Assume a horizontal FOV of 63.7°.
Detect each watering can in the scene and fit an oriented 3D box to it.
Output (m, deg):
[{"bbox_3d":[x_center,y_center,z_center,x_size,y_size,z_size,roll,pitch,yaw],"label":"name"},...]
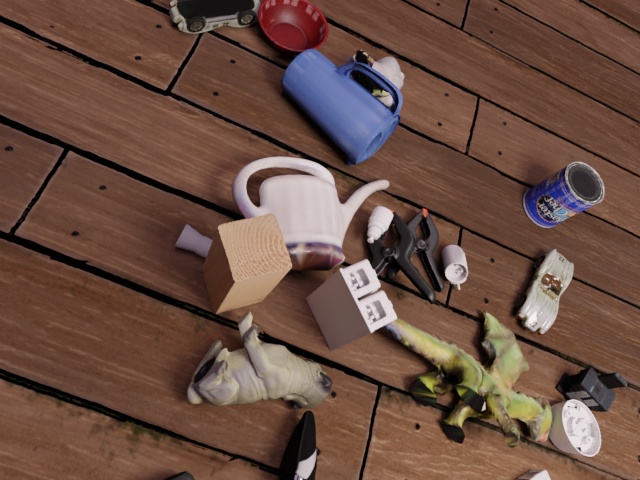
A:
[{"bbox_3d":[0.003,-0.049,0.973,0.347,0.102,0.228,4,68,-28],"label":"watering can"}]

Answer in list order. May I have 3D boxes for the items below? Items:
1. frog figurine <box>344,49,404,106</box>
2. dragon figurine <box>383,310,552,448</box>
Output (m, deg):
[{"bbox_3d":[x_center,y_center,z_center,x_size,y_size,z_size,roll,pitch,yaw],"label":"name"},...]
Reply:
[{"bbox_3d":[0.119,-0.360,1.160,0.138,0.120,0.162,35,26,6],"label":"frog figurine"},{"bbox_3d":[0.291,0.229,0.971,0.411,0.120,0.246,51,45,4],"label":"dragon figurine"}]
